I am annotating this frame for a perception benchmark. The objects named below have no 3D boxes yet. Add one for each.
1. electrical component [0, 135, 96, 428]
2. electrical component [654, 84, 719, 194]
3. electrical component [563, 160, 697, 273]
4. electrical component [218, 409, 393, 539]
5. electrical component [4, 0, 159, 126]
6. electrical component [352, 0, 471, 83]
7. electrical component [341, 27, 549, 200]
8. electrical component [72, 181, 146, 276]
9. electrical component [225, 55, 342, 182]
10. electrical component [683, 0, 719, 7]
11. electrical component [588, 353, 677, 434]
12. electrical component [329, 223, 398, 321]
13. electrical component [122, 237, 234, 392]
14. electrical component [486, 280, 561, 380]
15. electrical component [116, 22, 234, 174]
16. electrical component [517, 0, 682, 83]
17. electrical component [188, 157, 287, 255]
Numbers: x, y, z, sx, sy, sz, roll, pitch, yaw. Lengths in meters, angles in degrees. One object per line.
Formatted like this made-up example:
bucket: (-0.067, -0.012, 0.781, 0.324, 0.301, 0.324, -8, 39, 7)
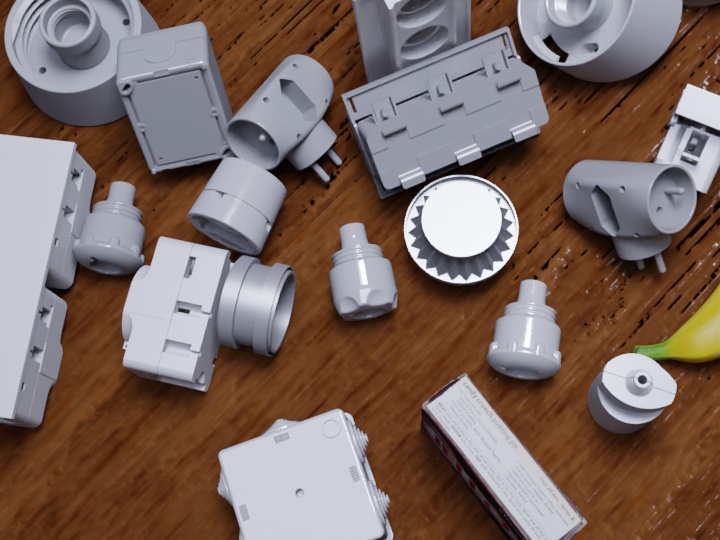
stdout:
electrical component: (-0.253, 0.006, 0.728, 0.105, 0.060, 0.186, 7, 75, 7)
electrical component: (0.222, -0.084, 0.712, 0.042, 0.081, 0.063, 25, 100, 11)
electrical component: (0.180, -0.033, 0.703, 0.043, 0.077, 0.079, -33, 113, -23)
electrical component: (-0.035, 0.142, 0.678, 0.100, 0.048, 0.099, -20, 73, -1)
electrical component: (-0.201, -0.165, 0.772, 0.108, 0.060, 0.108, -1, 74, 4)
electrical component: (0.032, -0.176, 0.725, 0.079, 0.121, 0.063, -23, 71, -2)
electrical component: (0.059, -0.102, 0.725, 0.121, 0.063, 0.078, -23, 115, -2)
electrical component: (-0.169, -0.030, 0.741, 0.048, 0.048, 0.062, 5, 68, 6)
electrical component: (-0.043, -0.096, 0.744, 0.079, 0.043, 0.077, 48, 51, -18)
electrical component: (0.242, -0.239, 0.755, 0.099, 0.064, 0.099, -1, 74, 4)
electrical component: (0.168, 0.075, 0.664, 0.043, 0.081, 0.043, -1, 74, 4)
electrical component: (0.000, 0.000, 0.719, 0.043, 0.043, 0.062, -12, 73, 1)
electrical component: (-0.122, 0.029, 0.716, 0.056, 0.050, 0.089, 12, 76, 7)
electrical component: (0.109, 0.038, 0.699, 0.048, 0.048, 0.062, 8, 69, 7)
electrical component: (-0.124, -0.115, 0.743, 0.062, 0.096, 0.061, -12, 46, 1)
electrical component: (0.161, -0.181, 0.740, 0.099, 0.064, 0.099, -1, 89, 41)
electrical component: (-0.082, -0.044, 0.732, 0.055, 0.055, 0.047, 23, 74, 10)
